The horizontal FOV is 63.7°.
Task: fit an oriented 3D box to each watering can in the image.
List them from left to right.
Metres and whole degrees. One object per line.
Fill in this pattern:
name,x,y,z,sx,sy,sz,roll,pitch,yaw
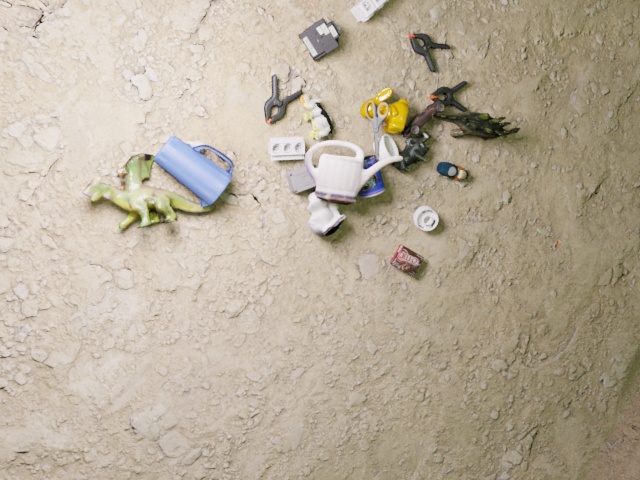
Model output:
watering can,0.113,-0.233,1.837,0.347,0.104,0.223,9,97,-3

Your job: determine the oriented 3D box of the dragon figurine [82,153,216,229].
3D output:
dragon figurine,-0.560,-0.168,1.699,0.413,0.122,0.242,-16,97,-31

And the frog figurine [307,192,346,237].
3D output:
frog figurine,0.006,-0.096,1.917,0.137,0.121,0.161,-43,74,1
